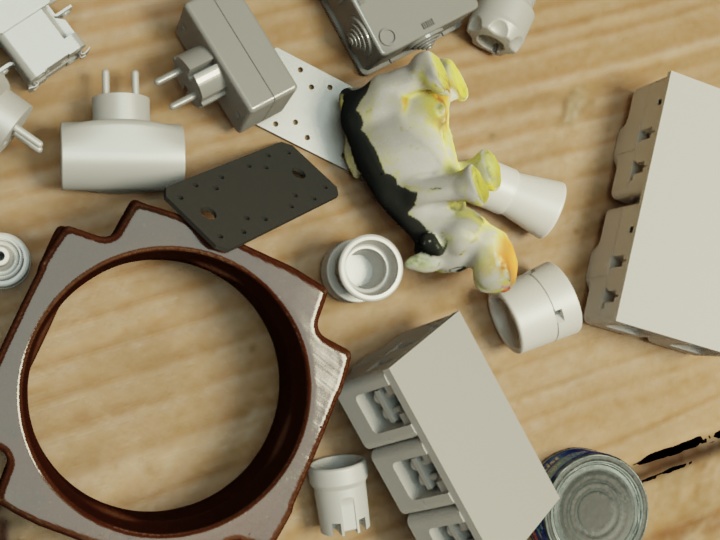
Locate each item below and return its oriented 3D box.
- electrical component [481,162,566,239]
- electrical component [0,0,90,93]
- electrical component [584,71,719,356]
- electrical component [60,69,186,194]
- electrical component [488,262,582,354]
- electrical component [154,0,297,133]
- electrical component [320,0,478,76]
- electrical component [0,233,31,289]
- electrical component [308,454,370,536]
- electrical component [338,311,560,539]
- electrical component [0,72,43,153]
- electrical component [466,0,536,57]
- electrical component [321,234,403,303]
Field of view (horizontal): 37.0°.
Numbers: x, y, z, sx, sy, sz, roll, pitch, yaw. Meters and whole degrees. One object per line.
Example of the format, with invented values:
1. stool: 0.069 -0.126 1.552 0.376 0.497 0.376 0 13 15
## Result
1. electrical component: 0.110 -0.055 0.775 0.065 0.044 0.044 22 81 -9
2. electrical component: -0.211 -0.153 0.687 0.081 0.042 0.063 -39 101 -14
3. electrical component: 0.241 -0.038 0.801 0.105 0.060 0.186 16 82 -15
4. electrical component: -0.155 -0.091 0.698 0.077 0.043 0.079 -1 86 -16
5. electrical component: 0.124 0.028 0.767 0.047 0.055 0.055 -22 93 -13
6. electrical component: -0.098 -0.131 0.708 0.076 0.047 0.083 -32 89 -20
7. electrical component: 0.023 -0.198 0.754 0.100 0.048 0.099 -30 95 -16
8. electrical component: -0.222 -0.006 0.664 0.035 0.061 0.035 1 86 -16
9. electrical component: -0.013 0.152 0.728 0.040 0.040 0.046 -9 95 -17
10. electrical component: 0.057 0.118 0.725 0.089 0.062 0.150 -34 97 -47
11. electrical component: -0.229 -0.098 0.660 0.079 0.077 0.043 36 77 -12
12. electrical component: 0.107 -0.190 0.781 0.043 0.043 0.062 28 78 -13
13. electrical component: 0.000 0.000 0.731 0.045 0.055 0.045 1 87 -16
